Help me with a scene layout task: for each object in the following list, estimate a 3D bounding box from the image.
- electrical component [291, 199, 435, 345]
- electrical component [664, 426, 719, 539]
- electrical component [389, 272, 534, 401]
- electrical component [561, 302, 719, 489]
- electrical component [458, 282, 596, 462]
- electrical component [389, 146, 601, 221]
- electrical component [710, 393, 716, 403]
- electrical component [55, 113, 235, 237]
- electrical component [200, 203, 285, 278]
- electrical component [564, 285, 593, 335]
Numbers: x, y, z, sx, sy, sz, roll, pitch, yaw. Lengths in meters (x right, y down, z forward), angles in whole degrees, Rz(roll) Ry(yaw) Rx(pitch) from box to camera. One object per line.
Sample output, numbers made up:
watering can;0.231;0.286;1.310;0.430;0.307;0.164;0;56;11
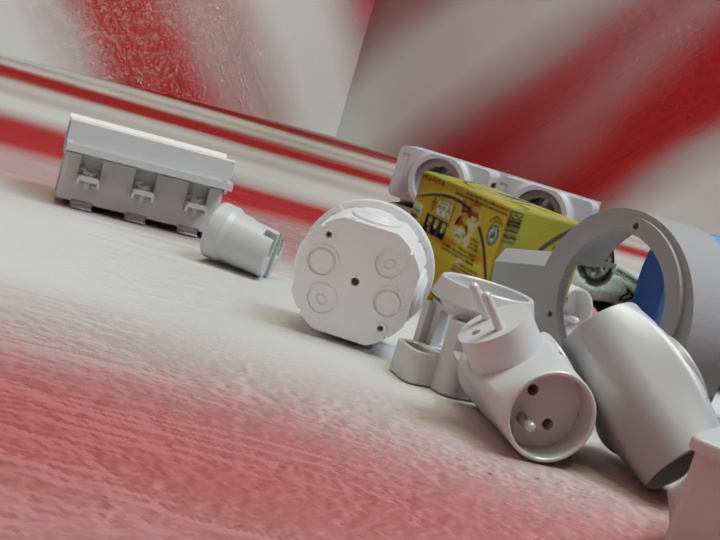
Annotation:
electrical component;0.001;0.002;0.619;0.080;0.080;0.051;17;14;6
electrical component;0.176;0.100;0.421;0.100;0.048;0.100;22;10;32
electrical component;0.061;0.036;0.583;0.078;0.057;0.058;12;10;-25
electrical component;0.134;0.067;0.520;0.079;0.044;0.077;78;-14;-60
electrical component;0.072;0.042;0.514;0.044;0.079;0.077;-26;16;-5
electrical component;0.115;-0.040;1.004;0.186;0.105;0.060;19;9;17
electrical component;0.221;0.053;0.709;0.042;0.063;0.081;21;51;23
electrical component;-0.164;-0.070;0.811;0.121;0.063;0.079;14;9;-19
electrical component;-0.079;-0.019;0.731;0.046;0.040;0.040;24;10;12
electrical component;0.141;0.023;0.858;0.043;0.043;0.081;10;11;-38
